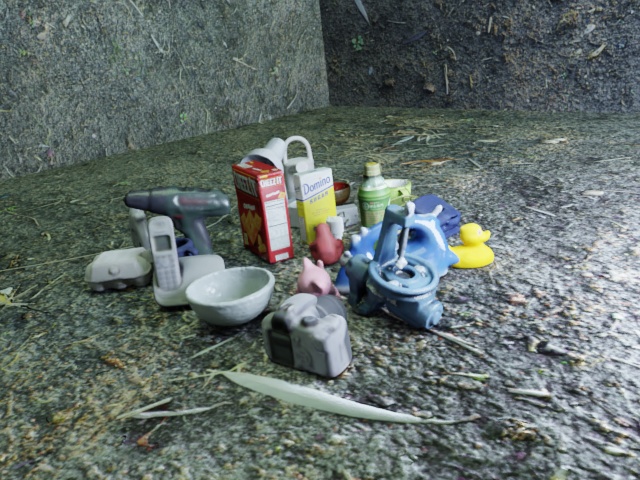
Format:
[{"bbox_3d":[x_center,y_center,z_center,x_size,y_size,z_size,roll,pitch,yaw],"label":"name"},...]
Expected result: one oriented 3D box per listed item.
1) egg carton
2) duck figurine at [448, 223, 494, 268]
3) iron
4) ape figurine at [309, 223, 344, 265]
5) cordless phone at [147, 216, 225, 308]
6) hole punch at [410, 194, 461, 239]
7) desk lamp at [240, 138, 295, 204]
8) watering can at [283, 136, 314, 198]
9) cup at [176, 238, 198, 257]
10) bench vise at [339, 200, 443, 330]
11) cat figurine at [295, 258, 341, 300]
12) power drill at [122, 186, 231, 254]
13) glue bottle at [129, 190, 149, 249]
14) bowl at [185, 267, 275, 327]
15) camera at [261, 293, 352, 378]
[{"bbox_3d":[-0.451,0.067,1.300,0.150,0.069,0.107,-7,20,-1],"label":"egg carton"},{"bbox_3d":[0.309,0.008,1.194,0.104,0.086,0.077,-6,20,1],"label":"duck figurine"},{"bbox_3d":[0.141,0.017,1.141,0.258,0.141,0.118,-12,21,-13],"label":"iron"},{"bbox_3d":[0.012,0.005,1.290,0.077,0.092,0.076,-2,20,12],"label":"ape figurine"},{"bbox_3d":[-0.270,0.039,1.150,0.147,0.185,0.094,-8,20,-4],"label":"cordless phone"},{"bbox_3d":[0.279,-0.057,1.375,0.109,0.091,0.100,-24,26,-40],"label":"hole punch"},{"bbox_3d":[-0.137,-0.180,1.665,0.117,0.214,0.203,0,21,18],"label":"desk lamp"},{"bbox_3d":[-0.064,-0.231,1.811,0.101,0.194,0.172,-18,23,-28],"label":"watering can"},{"bbox_3d":[-0.307,0.053,1.256,0.117,0.095,0.092,5,23,30],"label":"cup"},{"bbox_3d":[0.107,0.037,0.984,0.206,0.220,0.122,4,23,28],"label":"bench vise"},{"bbox_3d":[-0.007,0.082,1.047,0.067,0.118,0.128,-2,20,12],"label":"cat figurine"},{"bbox_3d":[-0.311,-0.026,1.307,0.230,0.208,0.075,-12,21,-13],"label":"power drill"},{"bbox_3d":[-0.458,-0.042,1.450,0.037,0.173,0.077,-21,25,-34],"label":"glue bottle"},{"bbox_3d":[-0.163,0.114,1.070,0.167,0.075,0.167,-6,20,2],"label":"bowl"},{"bbox_3d":[-0.005,0.135,0.924,0.142,0.101,0.137,9,25,36],"label":"camera"}]
